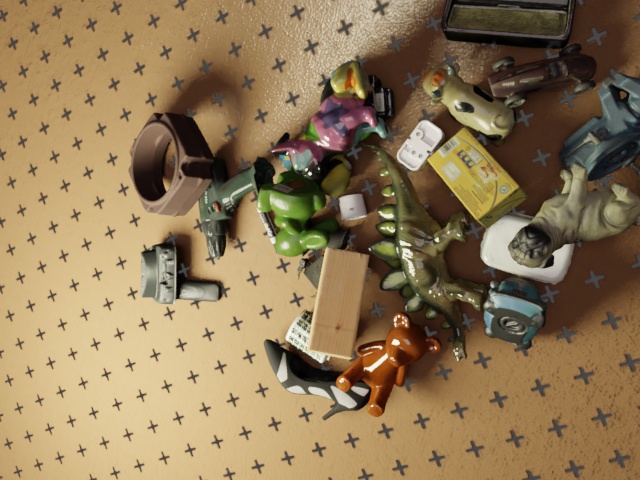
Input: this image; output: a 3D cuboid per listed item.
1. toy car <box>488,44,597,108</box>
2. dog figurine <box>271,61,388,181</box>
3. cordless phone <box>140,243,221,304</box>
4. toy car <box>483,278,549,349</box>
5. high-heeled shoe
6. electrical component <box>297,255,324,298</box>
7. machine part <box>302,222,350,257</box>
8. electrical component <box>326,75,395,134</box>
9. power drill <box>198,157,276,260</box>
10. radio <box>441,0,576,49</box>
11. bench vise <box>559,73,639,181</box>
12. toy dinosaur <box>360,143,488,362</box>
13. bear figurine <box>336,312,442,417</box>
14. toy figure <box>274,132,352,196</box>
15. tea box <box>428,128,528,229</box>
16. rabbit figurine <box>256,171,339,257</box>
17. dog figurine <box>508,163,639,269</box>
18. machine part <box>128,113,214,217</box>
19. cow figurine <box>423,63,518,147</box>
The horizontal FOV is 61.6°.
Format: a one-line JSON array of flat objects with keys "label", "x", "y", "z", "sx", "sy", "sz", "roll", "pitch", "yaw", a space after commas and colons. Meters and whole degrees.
[{"label": "toy car", "x": 0.402, "y": -0.296, "z": 0.964, "sx": 0.202, "sy": 0.053, "sz": 0.089, "roll": -12, "pitch": 83, "yaw": -10}, {"label": "dog figurine", "x": 0.008, "y": -0.224, "z": 1.045, "sx": 0.219, "sy": 0.108, "sz": 0.191, "roll": -20, "pitch": 82, "yaw": 15}, {"label": "cordless phone", "x": -0.325, "y": 0.082, "z": 1.277, "sx": 0.184, "sy": 0.089, "sz": 0.146, "roll": 3, "pitch": 94, "yaw": 8}, {"label": "toy car", "x": 0.370, "y": 0.127, "z": 1.008, "sx": 0.109, "sy": 0.161, "sz": 0.103, "roll": 16, "pitch": 56, "yaw": 24}, {"label": "high-heeled shoe", "x": -0.004, "y": 0.279, "z": 1.167, "sx": 0.145, "sy": 0.086, "sz": 0.249, "roll": -44, "pitch": 84, "yaw": 13}, {"label": "electrical component", "x": -0.003, "y": 0.078, "z": 1.170, "sx": 0.078, "sy": 0.045, "sz": 0.102, "roll": -36, "pitch": 82, "yaw": 19}, {"label": "machine part", "x": -0.002, "y": -0.004, "z": 1.171, "sx": 0.139, "sy": 0.039, "sz": 0.084, "roll": 2, "pitch": 86, "yaw": 21}, {"label": "electrical component", "x": 0.085, "y": -0.275, "z": 1.112, "sx": 0.134, "sy": 0.058, "sz": 0.114, "roll": -1, "pitch": 95, "yaw": 19}, {"label": "power drill", "x": -0.186, "y": -0.085, "z": 1.201, "sx": 0.207, "sy": 0.086, "sz": 0.232, "roll": -16, "pitch": 83, "yaw": 37}, {"label": "radio", "x": 0.353, "y": -0.435, "z": 0.999, "sx": 0.230, "sy": 0.073, "sz": 0.131, "roll": 12, "pitch": 97, "yaw": 18}, {"label": "bench vise", "x": 0.545, "y": -0.159, "z": 0.915, "sx": 0.223, "sy": 0.128, "sz": 0.241, "roll": -39, "pitch": 63, "yaw": 25}, {"label": "toy dinosaur", "x": 0.201, "y": 0.011, "z": 1.067, "sx": 0.199, "sy": 0.105, "sz": 0.471, "roll": -17, "pitch": 84, "yaw": 23}, {"label": "bear figurine", "x": 0.139, "y": 0.243, "z": 1.061, "sx": 0.120, "sy": 0.132, "sz": 0.195, "roll": 40, "pitch": 138, "yaw": 2}, {"label": "toy figure", "x": -0.016, "y": -0.157, "z": 1.139, "sx": 0.180, "sy": 0.082, "sz": 0.089, "roll": 28, "pitch": 80, "yaw": 13}, {"label": "tea box", "x": 0.294, "y": -0.117, "z": 1.013, "sx": 0.098, "sy": 0.068, "sz": 0.170, "roll": -40, "pitch": 59, "yaw": 18}, {"label": "rabbit figurine", "x": -0.042, "y": -0.039, "z": 1.118, "sx": 0.159, "sy": 0.121, "sz": 0.170, "roll": 15, "pitch": 124, "yaw": 14}, {"label": "dog figurine", "x": 0.443, "y": -0.013, "z": 0.929, "sx": 0.172, "sy": 0.121, "sz": 0.190, "roll": 30, "pitch": 94, "yaw": 21}, {"label": "machine part", "x": -0.343, "y": -0.170, "z": 1.216, "sx": 0.201, "sy": 0.087, "sz": 0.201, "roll": -43, "pitch": 64, "yaw": 30}, {"label": "cow figurine", "x": 0.277, "y": -0.257, "z": 1.009, "sx": 0.195, "sy": 0.127, "sz": 0.085, "roll": 37, "pitch": 101, "yaw": 11}]
